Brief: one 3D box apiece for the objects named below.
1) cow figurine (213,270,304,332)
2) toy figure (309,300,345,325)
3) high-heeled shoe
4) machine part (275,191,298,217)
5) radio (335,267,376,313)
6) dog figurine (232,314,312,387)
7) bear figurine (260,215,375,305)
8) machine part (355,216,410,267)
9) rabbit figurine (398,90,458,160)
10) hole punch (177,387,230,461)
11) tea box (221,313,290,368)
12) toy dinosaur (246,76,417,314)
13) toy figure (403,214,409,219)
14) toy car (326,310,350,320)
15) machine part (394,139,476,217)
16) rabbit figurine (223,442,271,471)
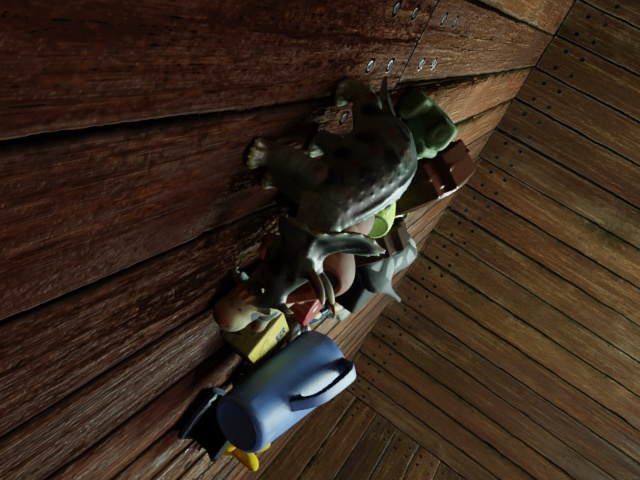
[{"bbox_3d":[-0.082,0.082,0.833,0.195,0.085,0.127,-28,160,-42],"label":"cow figurine"},{"bbox_3d":[0.008,0.155,1.250,0.154,0.064,0.057,-14,140,-21],"label":"toy figure"},{"bbox_3d":[0.144,0.029,1.206,0.086,0.145,0.249,-28,-147,32],"label":"high-heeled shoe"},{"bbox_3d":[-0.024,-0.063,0.805,0.084,0.039,0.139,-51,168,5],"label":"machine part"},{"bbox_3d":[0.081,0.078,1.270,0.073,0.131,0.229,-60,165,21],"label":"radio"},{"bbox_3d":[-0.108,0.241,1.130,0.190,0.121,0.172,-26,112,-19],"label":"dog figurine"},{"bbox_3d":[0.007,-0.008,0.781,0.196,0.132,0.120,-74,156,-48],"label":"bear figurine"},{"bbox_3d":[0.105,0.004,1.148,0.179,0.056,0.179,-18,-169,4],"label":"machine part"},{"bbox_3d":[0.173,-0.198,1.062,0.170,0.121,0.159,-41,179,21],"label":"rabbit figurine"},{"bbox_3d":[-0.214,0.346,1.042,0.142,0.092,0.116,-56,-164,-12],"label":"hole punch"},{"bbox_3d":[-0.113,0.172,0.980,0.098,0.068,0.169,-50,164,-16],"label":"tea box"},{"bbox_3d":[0.047,-0.087,0.673,0.405,0.192,0.131,-46,165,-29],"label":"toy dinosaur"},{"bbox_3d":[0.150,-0.050,1.296,0.180,0.089,0.082,-50,172,-29],"label":"toy figure"},{"bbox_3d":[0.032,0.157,1.353,0.109,0.103,0.161,-51,163,-14],"label":"toy car"},{"bbox_3d":[0.221,-0.130,1.165,0.201,0.087,0.201,-22,-169,38],"label":"machine part"},{"bbox_3d":[-0.187,0.439,1.224,0.173,0.162,0.122,-44,-172,37],"label":"rabbit figurine"}]
